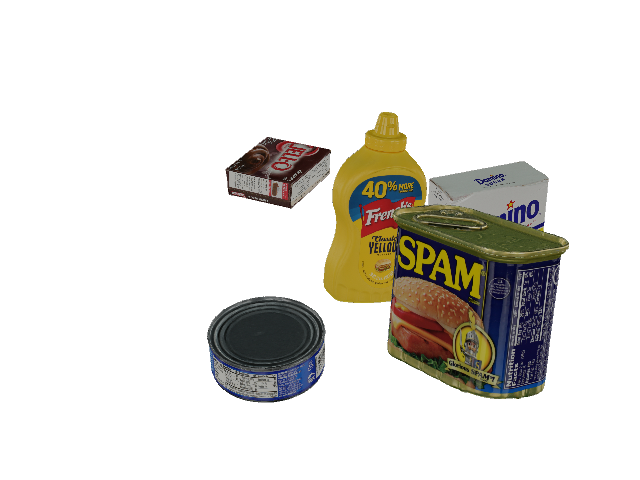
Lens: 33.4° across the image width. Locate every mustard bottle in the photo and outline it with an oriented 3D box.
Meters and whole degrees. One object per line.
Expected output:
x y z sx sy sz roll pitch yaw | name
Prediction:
0.058 -0.034 1.073 0.096 0.192 0.058 -2 21 -19 | mustard bottle

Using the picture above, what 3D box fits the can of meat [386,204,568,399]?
0.083 0.032 0.591 0.057 0.084 0.102 -7 18 -35 | can of meat

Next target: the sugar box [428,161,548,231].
0.136 0.027 0.897 0.093 0.176 0.048 -12 32 -20 | sugar box

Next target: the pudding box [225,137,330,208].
-0.050 -0.084 1.301 0.090 0.039 0.113 12 33 22 | pudding box

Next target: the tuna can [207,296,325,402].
-0.039 0.079 0.782 0.086 0.034 0.086 -1 33 1 | tuna can
